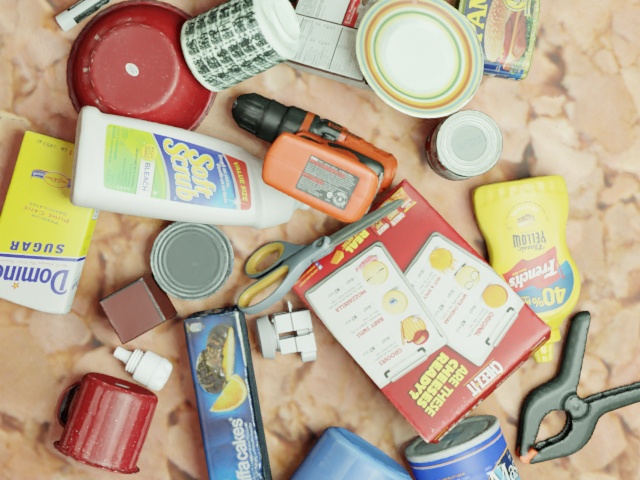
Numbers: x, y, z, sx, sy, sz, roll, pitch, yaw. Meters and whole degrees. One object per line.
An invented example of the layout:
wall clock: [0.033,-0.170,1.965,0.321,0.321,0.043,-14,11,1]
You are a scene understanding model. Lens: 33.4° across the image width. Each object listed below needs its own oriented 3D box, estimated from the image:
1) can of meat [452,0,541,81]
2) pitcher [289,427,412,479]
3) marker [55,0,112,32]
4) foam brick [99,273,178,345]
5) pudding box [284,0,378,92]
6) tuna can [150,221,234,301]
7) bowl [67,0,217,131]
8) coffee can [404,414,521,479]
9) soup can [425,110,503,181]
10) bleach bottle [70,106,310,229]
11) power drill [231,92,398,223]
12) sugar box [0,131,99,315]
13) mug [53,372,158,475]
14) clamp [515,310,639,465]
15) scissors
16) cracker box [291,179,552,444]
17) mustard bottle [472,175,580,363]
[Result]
can of meat: [0.178,-0.219,1.103,0.084,0.057,0.102,9,92,-3]
pitcher: [-0.004,0.321,1.080,0.149,0.145,0.243,33,89,2]
marker: [-0.223,-0.260,1.121,0.121,0.020,0.020,-33,91,1]
foam brick: [-0.187,0.070,1.102,0.051,0.078,0.053,-29,90,2]
pudding box: [0.021,-0.210,1.091,0.114,0.039,0.090,22,93,30]
tuna can: [-0.133,0.020,1.122,0.086,0.034,0.086,0,92,0]
bowl: [-0.188,-0.174,1.106,0.162,0.055,0.162,0,91,1]
coffee can: [0.159,0.264,1.094,0.103,0.103,0.140,-22,92,1]
soup can: [0.145,-0.095,1.083,0.068,0.102,0.068,0,92,0]
bleach bottle: [-0.122,-0.068,1.087,0.250,0.068,0.102,6,82,-17]
power drill: [-0.009,-0.086,1.044,0.184,0.187,0.057,23,107,-3]
sugar box: [-0.285,-0.017,1.115,0.093,0.048,0.176,16,90,-2]
mug: [-0.226,0.184,1.107,0.117,0.093,0.081,17,86,36]
clamp: [0.277,0.173,1.123,0.120,0.039,0.171,34,95,5]
scissors: [-0.007,0.001,1.086,0.202,0.096,0.016,-39,123,9]
cracker box: [0.100,0.072,1.075,0.164,0.072,0.214,-43,72,2]
mustard bottle: [0.219,0.032,1.109,0.096,0.058,0.191,-9,92,3]
